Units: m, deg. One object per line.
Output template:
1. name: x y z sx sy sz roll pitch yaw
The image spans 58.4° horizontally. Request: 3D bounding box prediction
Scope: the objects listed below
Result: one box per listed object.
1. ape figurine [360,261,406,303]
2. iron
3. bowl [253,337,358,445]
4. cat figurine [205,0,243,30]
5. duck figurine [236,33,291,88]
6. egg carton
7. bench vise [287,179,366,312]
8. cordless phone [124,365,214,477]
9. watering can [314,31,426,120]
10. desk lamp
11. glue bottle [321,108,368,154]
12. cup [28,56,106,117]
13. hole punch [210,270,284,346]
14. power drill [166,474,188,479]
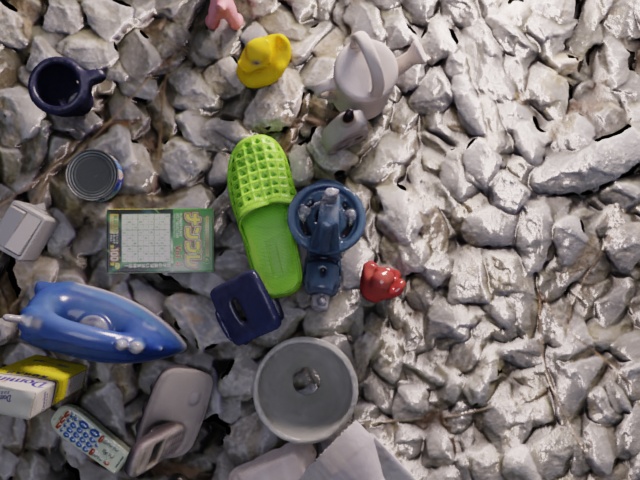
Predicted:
1. ape figurine: 0.099 0.067 0.928 0.076 0.092 0.078 -39 89 -3
2. iron: -0.344 0.143 0.887 0.258 0.141 0.119 14 87 -1
3. bowl: -0.023 0.237 0.926 0.167 0.074 0.167 0 88 -2
4. cat figurine: -0.165 -0.422 0.927 0.067 0.117 0.128 -6 88 -2
5. duck figurine: -0.094 -0.305 0.940 0.104 0.086 0.077 -41 89 -3
6. egg carton: -0.065 0.390 0.921 0.150 0.069 0.107 -26 89 -2
7. bench vise: 0.020 0.000 0.864 0.121 0.219 0.207 -14 88 -2
8. cordless phone: -0.231 0.271 0.863 0.094 0.185 0.148 16 87 -1
9. watering can: 0.076 -0.263 0.889 0.173 0.194 0.101 -41 89 -3
10. desk lamp: 0.070 0.361 0.854 0.203 0.213 0.118 45 87 1
11. glue bottle: 0.042 -0.177 0.895 0.078 0.173 0.037 -24 88 -2
12. cup: -0.392 -0.242 0.924 0.118 0.095 0.092 -19 88 -2
13. hole punch: -0.118 0.111 0.920 0.101 0.091 0.109 -27 89 -2
14. power drill: -0.245 0.430 0.845 0.229 0.208 0.075 -35 89 -3
